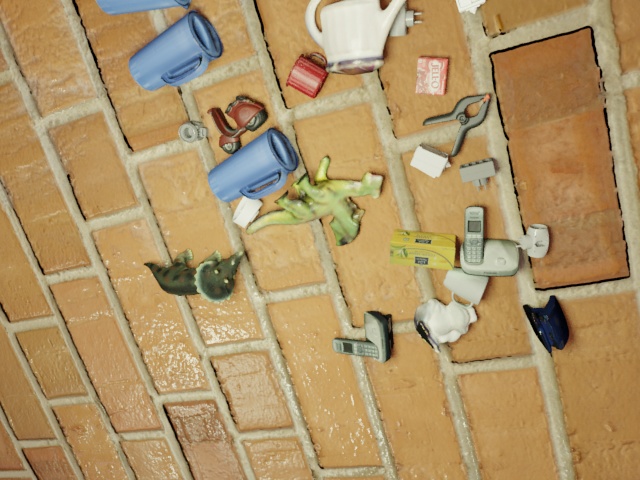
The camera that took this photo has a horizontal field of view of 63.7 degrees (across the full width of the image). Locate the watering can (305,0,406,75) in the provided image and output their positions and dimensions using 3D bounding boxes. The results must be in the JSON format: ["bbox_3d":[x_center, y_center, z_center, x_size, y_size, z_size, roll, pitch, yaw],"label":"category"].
[{"bbox_3d":[0.113,-0.513,1.225,0.348,0.105,0.221,4,110,33],"label":"watering can"}]

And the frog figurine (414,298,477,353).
[{"bbox_3d":[0.348,0.220,1.443,0.160,0.122,0.137,-35,89,-12],"label":"frog figurine"}]

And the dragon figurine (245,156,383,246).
[{"bbox_3d":[0.004,-0.072,1.431,0.241,0.124,0.405,45,116,-11],"label":"dragon figurine"}]
